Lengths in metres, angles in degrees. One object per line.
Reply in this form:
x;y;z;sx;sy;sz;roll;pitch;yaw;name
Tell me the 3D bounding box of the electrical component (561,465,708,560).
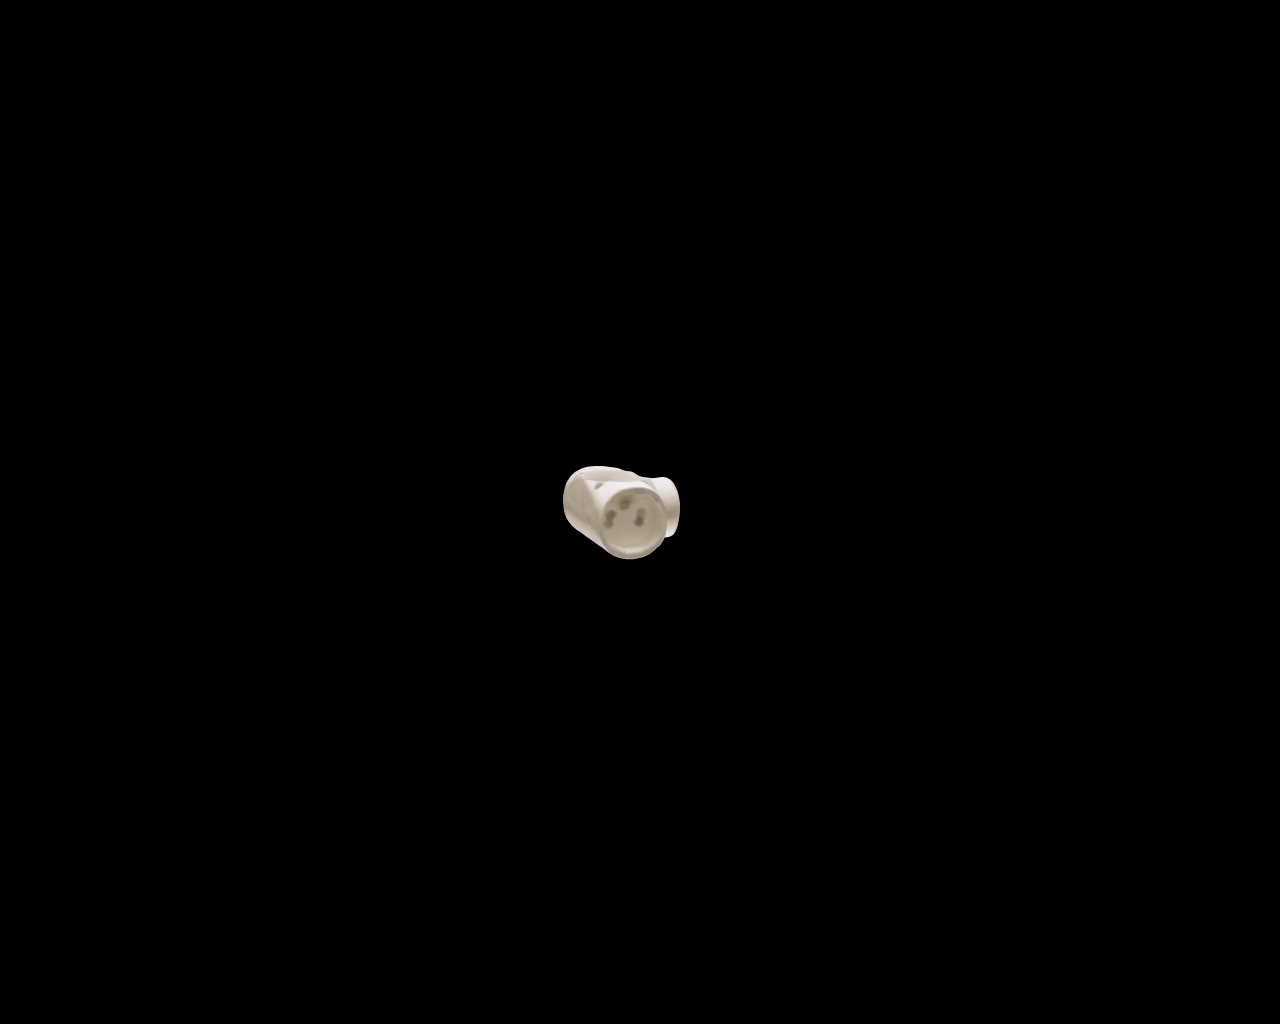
0.001;-0.003;0.650;0.079;0.044;0.077;-4;13;-19;electrical component
